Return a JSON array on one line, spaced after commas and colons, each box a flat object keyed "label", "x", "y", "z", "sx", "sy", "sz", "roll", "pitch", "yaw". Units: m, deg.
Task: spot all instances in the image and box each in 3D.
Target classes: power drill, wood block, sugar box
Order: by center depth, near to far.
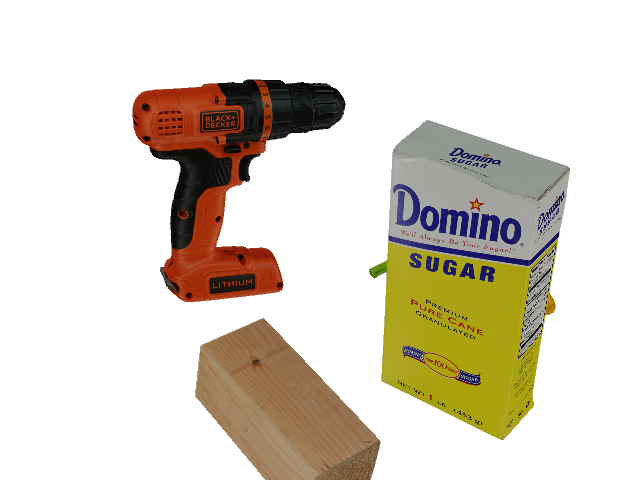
[{"label": "sugar box", "x": 0.085, "y": 0.026, "z": 0.626, "sx": 0.093, "sy": 0.176, "sz": 0.048, "roll": 22, "pitch": 43, "yaw": 29}, {"label": "power drill", "x": -0.068, "y": -0.046, "z": 0.922, "sx": 0.184, "sy": 0.188, "sz": 0.057, "roll": -6, "pitch": 21, "yaw": -19}, {"label": "wood block", "x": -0.039, "y": 0.192, "z": 1.155, "sx": 0.090, "sy": 0.090, "sz": 0.206, "roll": -22, "pitch": 50, "yaw": -32}]

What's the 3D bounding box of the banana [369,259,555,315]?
[{"label": "banana", "x": 0.154, "y": 0.037, "z": 1.113, "sx": 0.198, "sy": 0.037, "sz": 0.069, "roll": 10, "pitch": 47, "yaw": 25}]
